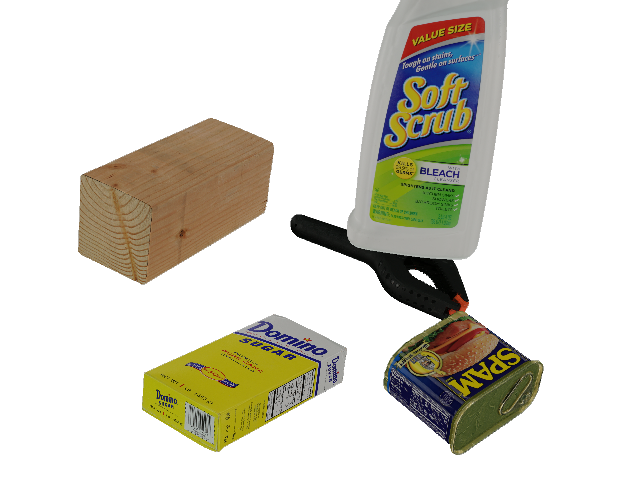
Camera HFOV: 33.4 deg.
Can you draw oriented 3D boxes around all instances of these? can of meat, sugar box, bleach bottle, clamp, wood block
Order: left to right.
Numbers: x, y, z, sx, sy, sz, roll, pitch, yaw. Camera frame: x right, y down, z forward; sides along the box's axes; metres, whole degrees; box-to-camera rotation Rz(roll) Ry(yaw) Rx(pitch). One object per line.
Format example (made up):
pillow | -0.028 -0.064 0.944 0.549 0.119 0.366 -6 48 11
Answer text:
wood block | -0.145 -0.046 1.101 0.090 0.091 0.205 24 32 23
sugar box | -0.065 0.123 0.966 0.093 0.048 0.175 23 30 32
clamp | 0.076 0.017 1.180 0.164 0.036 0.210 -16 50 -33
bleach bottle | 0.076 -0.114 0.749 0.102 0.251 0.068 7 25 10
can of meat | 0.114 0.111 0.864 0.101 0.057 0.084 -26 46 -31
